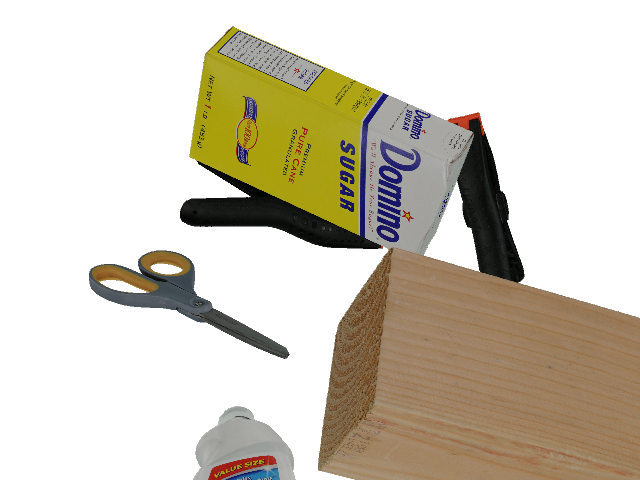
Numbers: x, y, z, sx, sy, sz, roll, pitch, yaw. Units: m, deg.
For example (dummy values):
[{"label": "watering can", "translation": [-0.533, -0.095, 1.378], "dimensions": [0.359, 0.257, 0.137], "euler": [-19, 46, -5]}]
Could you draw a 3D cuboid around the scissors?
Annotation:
[{"label": "scissors", "translation": [-0.094, 0.046, 0.867], "dimensions": [0.202, 0.016, 0.096], "euler": [15, 28, 22]}]

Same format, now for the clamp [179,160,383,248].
[{"label": "clamp", "translation": [-0.036, -0.030, 1.027], "dimensions": [0.210, 0.036, 0.164], "euler": [19, 25, -2]}]

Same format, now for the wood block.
[{"label": "wood block", "translation": [0.113, 0.088, 0.549], "dimensions": [0.206, 0.090, 0.090], "euler": [16, -36, -10]}]

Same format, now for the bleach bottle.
[{"label": "bleach bottle", "translation": [-0.063, 0.209, 0.775], "dimensions": [0.102, 0.068, 0.251], "euler": [-5, 29, -5]}]

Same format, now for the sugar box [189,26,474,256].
[{"label": "sugar box", "translation": [0.003, -0.062, 0.705], "dimensions": [0.176, 0.093, 0.048], "euler": [26, 45, 11]}]

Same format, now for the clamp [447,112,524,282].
[{"label": "clamp", "translation": [0.138, -0.017, 0.886], "dimensions": [0.039, 0.171, 0.120], "euler": [-17, 19, 12]}]
